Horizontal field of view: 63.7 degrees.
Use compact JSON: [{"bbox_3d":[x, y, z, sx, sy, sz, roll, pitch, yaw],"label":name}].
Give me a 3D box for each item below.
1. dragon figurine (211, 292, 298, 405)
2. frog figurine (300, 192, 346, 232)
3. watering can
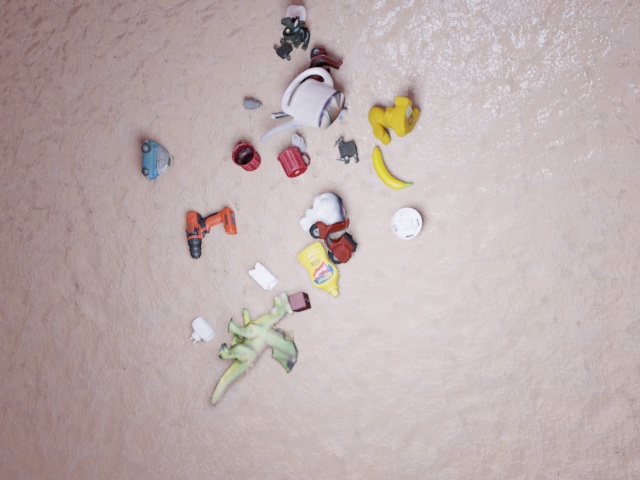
[{"bbox_3d":[-0.194,0.366,1.703,0.243,0.121,0.413,14,81,10],"label":"dragon figurine"},{"bbox_3d":[0.005,-0.089,1.762,0.159,0.123,0.137,-13,92,0],"label":"frog figurine"},{"bbox_3d":[-0.051,-0.458,1.841,0.226,0.103,0.349,29,83,22],"label":"watering can"}]
